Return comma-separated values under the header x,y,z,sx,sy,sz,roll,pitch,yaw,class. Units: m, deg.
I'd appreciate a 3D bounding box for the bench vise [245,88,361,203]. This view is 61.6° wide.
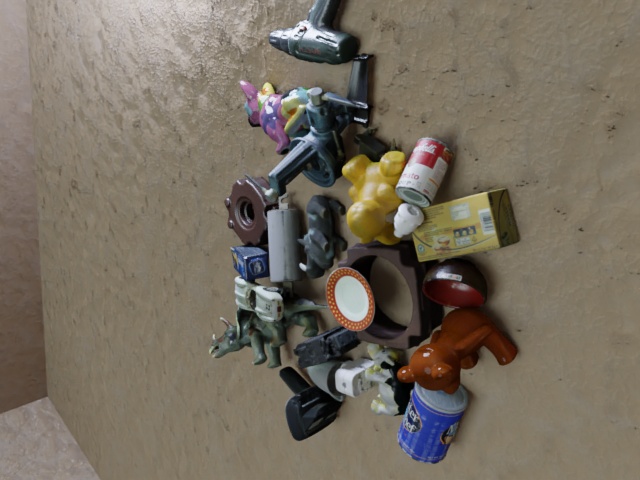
x,y,z,sx,sy,sz,roll,pitch,yaw,class
-0.023,-0.170,1.045,0.129,0.240,0.223,37,157,20,bench vise

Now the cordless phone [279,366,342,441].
x,y,z,sx,sy,sz,roll,pitch,yaw,class
-0.053,0.378,1.298,0.184,0.146,0.088,39,119,29,cordless phone

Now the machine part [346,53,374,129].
x,y,z,sx,sy,sz,roll,pitch,yaw,class
0.076,-0.295,1.058,0.084,0.039,0.138,32,124,42,machine part

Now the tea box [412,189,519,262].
x,y,z,sx,sy,sz,roll,pitch,yaw,class
0.245,-0.023,0.934,0.170,0.068,0.098,-11,91,49,tea box

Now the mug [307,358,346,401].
x,y,z,sx,sy,sz,roll,pitch,yaw,class
0.023,0.321,1.264,0.107,0.081,0.109,11,128,55,mug

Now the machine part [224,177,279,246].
x,y,z,sx,sy,sz,roll,pitch,yaw,class
-0.171,-0.071,1.366,0.180,0.056,0.179,14,111,42,machine part

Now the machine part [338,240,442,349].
x,y,z,sx,sy,sz,roll,pitch,yaw,class
0.138,0.103,1.069,0.202,0.087,0.200,1,102,45,machine part

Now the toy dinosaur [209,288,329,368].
x,y,z,sx,sy,sz,roll,pitch,yaw,class
-0.116,0.193,1.343,0.405,0.131,0.192,-42,58,32,toy dinosaur

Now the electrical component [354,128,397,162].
x,y,z,sx,sy,sz,roll,pitch,yaw,class
0.112,-0.173,1.053,0.102,0.045,0.078,40,156,35,electrical component

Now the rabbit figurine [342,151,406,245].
x,y,z,sx,sy,sz,roll,pitch,yaw,class
0.093,-0.061,0.990,0.122,0.173,0.162,4,128,20,rabbit figurine

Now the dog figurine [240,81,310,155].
x,y,z,sx,sy,sz,roll,pitch,yaw,class
-0.087,-0.296,1.181,0.219,0.108,0.191,55,135,24,dog figurine

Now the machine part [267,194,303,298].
x,y,z,sx,sy,sz,roll,pitch,yaw,class
-0.083,0.014,1.263,0.079,0.079,0.243,-7,87,47,machine part

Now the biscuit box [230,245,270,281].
x,y,z,sx,sy,sz,roll,pitch,yaw,class
-0.176,0.052,1.342,0.203,0.063,0.059,-161,63,-72,biscuit box

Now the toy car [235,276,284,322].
x,y,z,sx,sy,sz,roll,pitch,yaw,class
-0.149,0.137,1.266,0.202,0.056,0.073,15,110,51,toy car

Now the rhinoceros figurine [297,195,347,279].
x,y,z,sx,sy,sz,roll,pitch,yaw,class
-0.002,-0.004,1.195,0.112,0.073,0.190,18,113,41,rhinoceros figurine

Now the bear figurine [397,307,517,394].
x,y,z,sx,sy,sz,roll,pitch,yaw,class
0.229,0.202,0.902,0.120,0.196,0.132,-24,103,44,bear figurine

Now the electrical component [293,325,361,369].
x,y,z,sx,sy,sz,roll,pitch,yaw,class
0.022,0.234,1.206,0.134,0.115,0.058,-30,83,46,electrical component

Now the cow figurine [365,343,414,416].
x,y,z,sx,sy,sz,roll,pitch,yaw,class
0.149,0.284,1.116,0.098,0.068,0.167,-1,107,34,cow figurine

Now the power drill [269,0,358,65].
x,y,z,sx,sy,sz,roll,pitch,yaw,class
-0.013,-0.461,1.076,0.232,0.086,0.207,35,120,33,power drill
